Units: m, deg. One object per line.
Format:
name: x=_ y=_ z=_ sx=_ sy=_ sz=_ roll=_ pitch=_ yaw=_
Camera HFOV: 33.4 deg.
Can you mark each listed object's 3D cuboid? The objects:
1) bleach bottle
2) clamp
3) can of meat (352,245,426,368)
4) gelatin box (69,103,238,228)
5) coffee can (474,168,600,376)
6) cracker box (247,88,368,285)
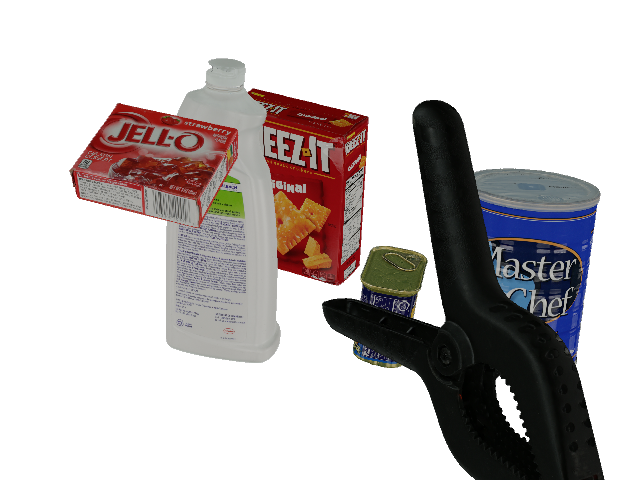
bleach bottle: x=-0.077 y=-0.025 z=0.891 sx=0.102 sy=0.251 sz=0.068 roll=8 pitch=24 yaw=6
clamp: x=0.075 y=0.044 z=0.527 sx=0.036 sy=0.165 sz=0.210 roll=-9 pitch=43 yaw=-31
can of meat: x=0.066 y=0.064 z=1.035 sx=0.057 sy=0.084 sz=0.102 roll=10 pitch=23 yaw=7
gelatin box: x=-0.107 y=-0.051 z=0.699 sx=0.089 sy=0.030 sz=0.073 roll=14 pitch=46 yaw=11
coffee can: x=0.157 y=0.024 z=0.834 sx=0.103 sy=0.140 sz=0.103 roll=3 pitch=18 yaw=-1
cracker box: x=-0.032 y=-0.064 z=1.327 sx=0.164 sy=0.214 sz=0.072 roll=17 pitch=34 yaw=22
